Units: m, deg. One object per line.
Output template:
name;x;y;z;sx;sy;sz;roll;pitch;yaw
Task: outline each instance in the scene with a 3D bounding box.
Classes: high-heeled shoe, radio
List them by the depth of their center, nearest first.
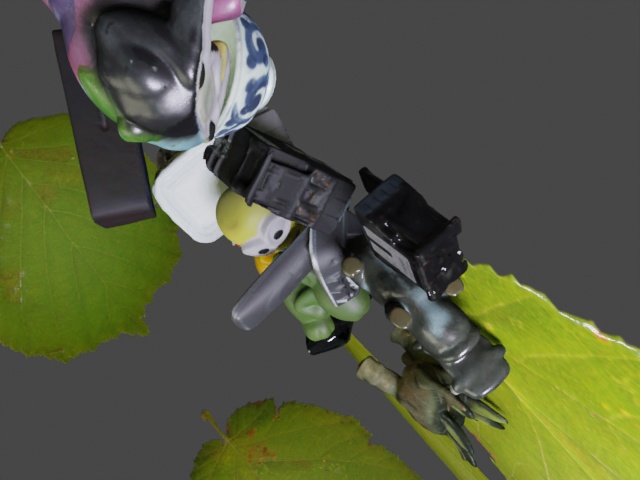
radio;-0.264;-0.132;0.673;0.131;0.073;0.229;160;99;-74
high-heeled shoe;0.006;0.126;0.969;0.086;0.145;0.249;53;169;-16

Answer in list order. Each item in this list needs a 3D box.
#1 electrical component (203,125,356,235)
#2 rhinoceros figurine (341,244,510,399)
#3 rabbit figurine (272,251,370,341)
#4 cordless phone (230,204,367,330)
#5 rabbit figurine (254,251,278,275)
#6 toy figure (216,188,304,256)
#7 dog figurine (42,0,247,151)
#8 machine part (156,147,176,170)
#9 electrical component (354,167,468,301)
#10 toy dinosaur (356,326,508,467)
electrical component;-0.033;-0.060;0.524;0.134;0.058;0.115;19;-164;-39
rhinoceros figurine;0.098;0.070;0.522;0.190;0.073;0.112;46;169;26
rabbit figurine;0.013;0.060;0.776;0.159;0.121;0.170;57;161;-13
cordless phone;-0.015;0.049;0.630;0.089;0.184;0.146;40;167;27
rabbit figurine;-0.062;-0.003;0.972;0.162;0.122;0.173;57;159;16
toy figure;-0.055;-0.026;0.657;0.089;0.082;0.180;24;-164;19
dog figurine;-0.163;-0.168;0.353;0.219;0.191;0.108;13;176;2
machine part;-0.189;-0.127;0.877;0.079;0.079;0.243;49;-161;4
electrical component;0.062;-0.014;0.438;0.119;0.048;0.074;42;168;35
toy dinosaur;0.158;0.211;0.748;0.199;0.105;0.470;37;175;27
